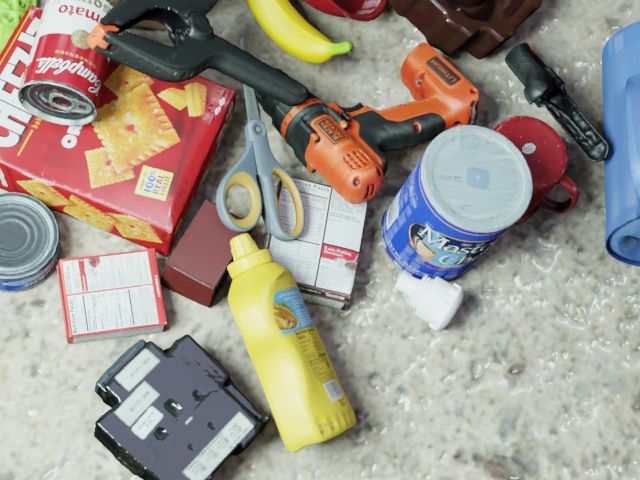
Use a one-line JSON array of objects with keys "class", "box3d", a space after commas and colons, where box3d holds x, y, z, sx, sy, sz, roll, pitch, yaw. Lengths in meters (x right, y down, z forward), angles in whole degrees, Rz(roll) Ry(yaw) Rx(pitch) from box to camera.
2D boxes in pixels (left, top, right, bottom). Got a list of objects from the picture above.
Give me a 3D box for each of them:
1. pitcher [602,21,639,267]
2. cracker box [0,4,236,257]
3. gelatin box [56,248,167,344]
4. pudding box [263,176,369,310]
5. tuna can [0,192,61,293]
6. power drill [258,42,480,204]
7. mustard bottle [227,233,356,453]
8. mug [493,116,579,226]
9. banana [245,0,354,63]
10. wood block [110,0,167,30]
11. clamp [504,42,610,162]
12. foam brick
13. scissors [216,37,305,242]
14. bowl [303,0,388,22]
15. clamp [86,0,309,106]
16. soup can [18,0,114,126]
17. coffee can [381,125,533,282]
[{"class": "pitcher", "box3d": [0.346, -0.106, 1.081, 0.145, 0.149, 0.243, 7, 64, -10]}, {"class": "cracker box", "box3d": [-0.205, -0.103, 0.988, 0.213, 0.072, 0.164, 23, 65, -3]}, {"class": "gelatin box", "box3d": [-0.186, 0.050, 0.954, 0.089, 0.030, 0.073, -7, 72, -16]}, {"class": "pudding box", "box3d": [-0.007, 0.001, 1.011, 0.090, 0.039, 0.113, 13, 64, -6]}, {"class": "tuna can", "box3d": [-0.275, 0.001, 0.951, 0.086, 0.034, 0.086, 4, 68, -11]}, {"class": "power drill", "box3d": [0.048, -0.131, 1.055, 0.187, 0.057, 0.184, -27, 60, -24]}, {"class": "mustard bottle", "box3d": [-0.034, 0.084, 0.930, 0.058, 0.096, 0.191, -26, 83, 20]}, {"class": "mug", "box3d": [0.204, -0.065, 1.062, 0.117, 0.082, 0.093, 33, 65, 1]}, {"class": "banana", "box3d": [-0.042, -0.242, 1.053, 0.198, 0.070, 0.037, 52, 31, 9]}, {"class": "wood block", "box3d": [-0.190, -0.324, 1.058, 0.090, 0.090, 0.206, 1, 66, -37]}, {"class": "clamp", "box3d": [0.236, -0.147, 1.088, 0.120, 0.039, 0.171, 45, 21, -24]}, {"class": "foam brick", "box3d": [-0.103, 0.013, 0.975, 0.051, 0.053, 0.078, 29, 65, 0]}, {"class": "scissors", "box3d": [-0.072, -0.090, 0.978, 0.096, 0.016, 0.202, -17, 82, -37]}, {"class": "bowl", "box3d": [0.005, -0.294, 1.098, 0.161, 0.055, 0.162, 22, 61, -46]}, {"class": "clamp", "box3d": [-0.115, -0.197, 0.963, 0.209, 0.036, 0.164, -5, 69, -39]}, {"class": "soup can", "box3d": [-0.218, -0.160, 0.932, 0.068, 0.069, 0.102, 13, 65, -8]}, {"class": "coffee can", "box3d": [0.124, -0.030, 0.997, 0.102, 0.140, 0.103, 5, 68, -11]}]
